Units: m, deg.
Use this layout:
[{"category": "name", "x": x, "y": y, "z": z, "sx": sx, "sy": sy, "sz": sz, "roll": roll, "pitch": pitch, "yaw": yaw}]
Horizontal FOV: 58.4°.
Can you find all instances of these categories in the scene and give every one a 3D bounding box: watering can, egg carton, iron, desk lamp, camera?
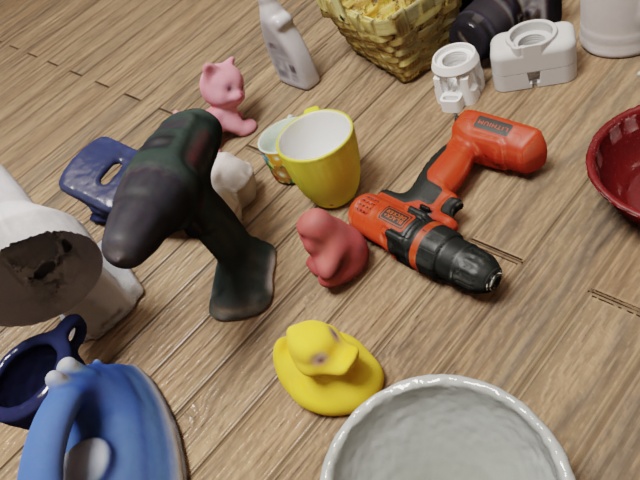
[{"category": "watering can", "x": 0.343, "y": -0.307, "z": 0.625, "sx": 0.101, "sy": 0.195, "sz": 0.172, "roll": -38, "pitch": 46, "yaw": -10}, {"category": "egg carton", "x": -0.156, "y": -0.056, "z": 0.720, "sx": 0.150, "sy": 0.070, "sz": 0.107, "roll": 1, "pitch": 52, "yaw": 26}, {"category": "iron", "x": -0.194, "y": 0.183, "z": 0.474, "sx": 0.118, "sy": 0.142, "sz": 0.258, "roll": -23, "pitch": 45, "yaw": 5}, {"category": "desk lamp", "x": -0.293, "y": 0.021, "z": 0.613, "sx": 0.118, "sy": 0.214, "sz": 0.202, "roll": -39, "pitch": 46, "yaw": -11}, {"category": "camera", "x": 0.219, "y": -0.307, "z": 0.748, "sx": 0.137, "sy": 0.101, "sz": 0.142, "roll": -43, "pitch": 47, "yaw": -15}]

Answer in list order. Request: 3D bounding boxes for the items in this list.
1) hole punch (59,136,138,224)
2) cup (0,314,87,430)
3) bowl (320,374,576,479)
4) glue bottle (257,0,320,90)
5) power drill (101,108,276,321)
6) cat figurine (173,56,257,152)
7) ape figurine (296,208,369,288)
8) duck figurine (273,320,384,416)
[{"category": "hole punch", "x": -0.279, "y": -0.082, "z": 0.785, "sx": 0.100, "sy": 0.091, "sz": 0.109, "roll": 9, "pitch": 55, "yaw": 31}, {"category": "cup", "x": -0.256, "y": 0.142, "z": 0.572, "sx": 0.091, "sy": 0.095, "sz": 0.118, "roll": 5, "pitch": 54, "yaw": 29}, {"category": "bowl", "x": 0.087, "y": 0.183, "z": 0.392, "sx": 0.167, "sy": 0.075, "sz": 0.167, "roll": -13, "pitch": 47, "yaw": 14}, {"category": "glue bottle", "x": -0.057, "y": -0.299, "z": 0.817, "sx": 0.037, "sy": 0.174, "sz": 0.077, "roll": -43, "pitch": 47, "yaw": -15}, {"category": "power drill", "x": -0.118, "y": -0.014, "z": 0.567, "sx": 0.075, "sy": 0.209, "sz": 0.229, "roll": -13, "pitch": 47, "yaw": 14}, {"category": "cat figurine", "x": -0.149, "y": -0.194, "z": 0.806, "sx": 0.128, "sy": 0.118, "sz": 0.067, "roll": -41, "pitch": 46, "yaw": -13}, {"category": "ape figurine", "x": 0.005, "y": 0.002, "z": 0.578, "sx": 0.076, "sy": 0.092, "sz": 0.078, "roll": -9, "pitch": 48, "yaw": 18}, {"category": "duck figurine", "x": -0.002, "y": 0.101, "z": 0.498, "sx": 0.104, "sy": 0.086, "sz": 0.077, "roll": 12, "pitch": 57, "yaw": 33}]
